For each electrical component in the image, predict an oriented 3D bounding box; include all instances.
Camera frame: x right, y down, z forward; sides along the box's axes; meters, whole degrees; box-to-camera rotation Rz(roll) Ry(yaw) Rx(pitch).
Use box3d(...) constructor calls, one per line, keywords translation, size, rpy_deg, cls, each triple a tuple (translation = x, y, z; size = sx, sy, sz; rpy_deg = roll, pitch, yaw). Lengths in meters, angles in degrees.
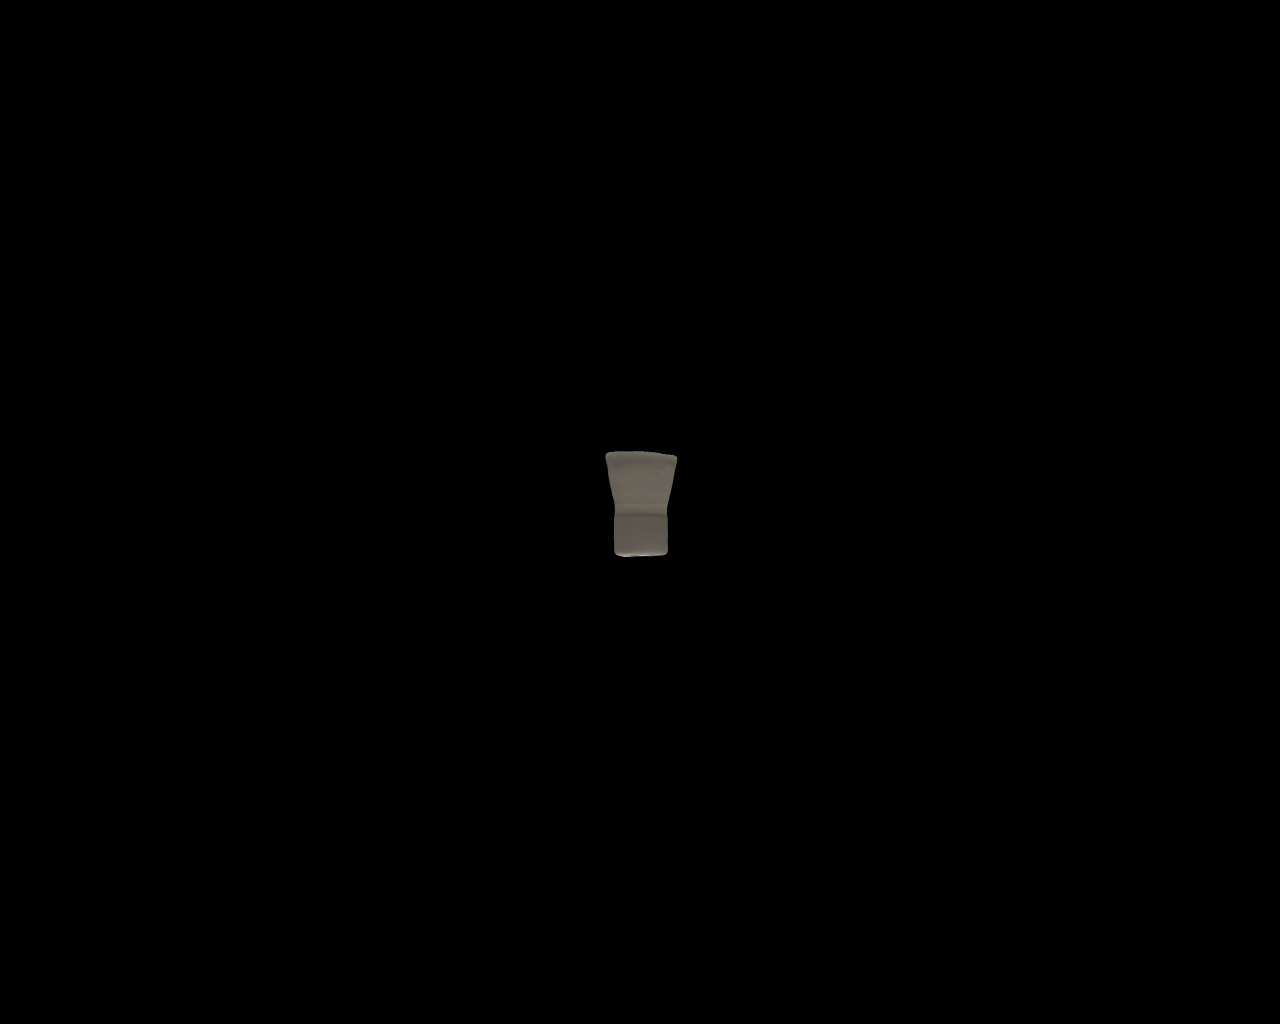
box3d(translation=(0.001, -0.003, 0.650), size=(0.044, 0.065, 0.044), rpy_deg=(0, -4, 0), cls="electrical component")
